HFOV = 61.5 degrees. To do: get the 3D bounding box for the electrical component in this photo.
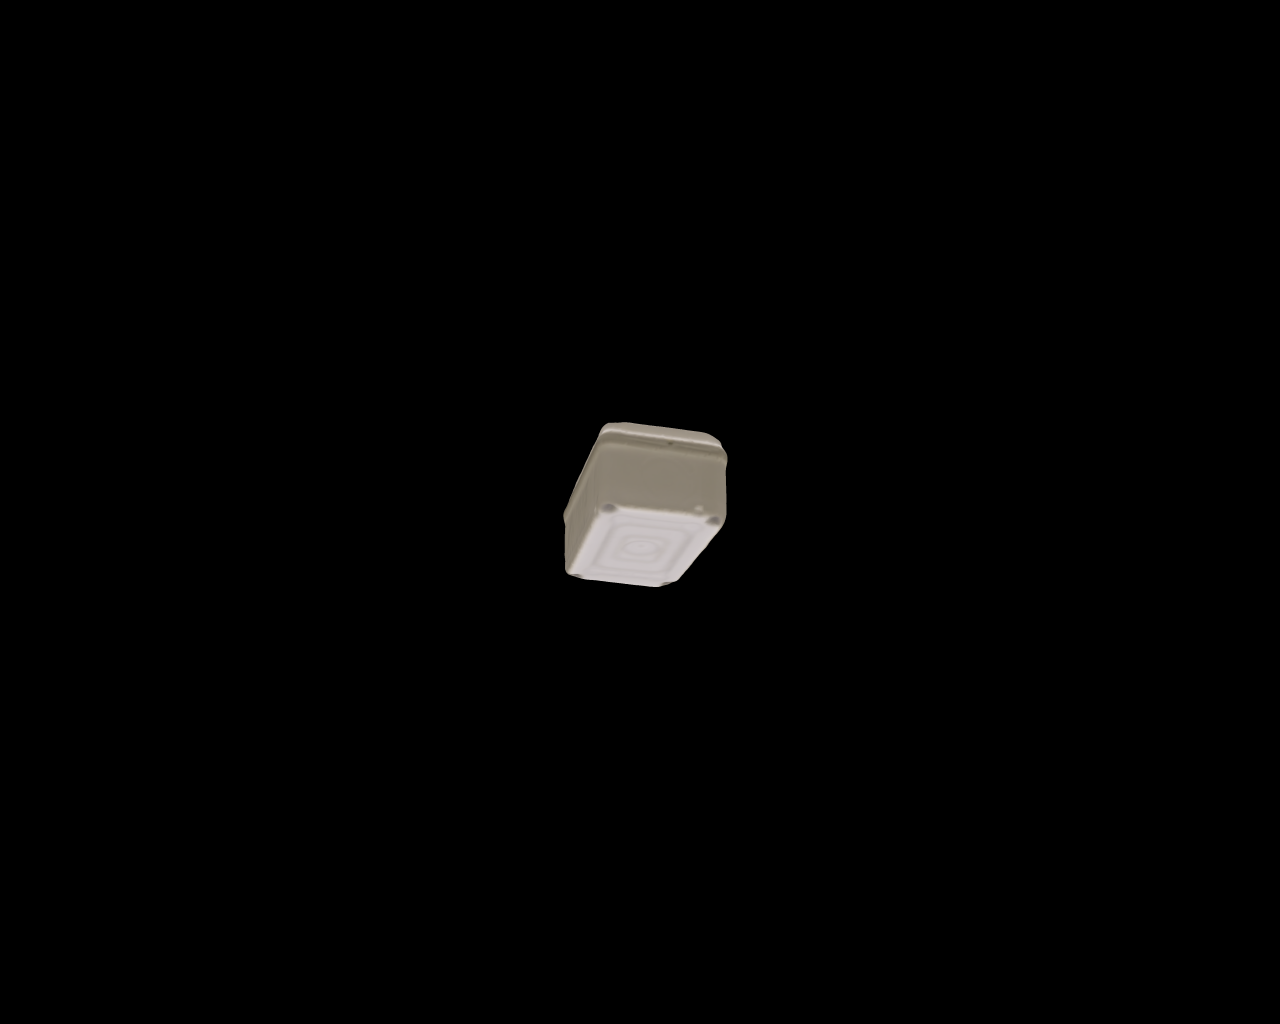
[{"bbox_3d":[0.001,-0.003,0.650,0.078,0.057,0.113,7,-27,-14],"label":"electrical component"}]
